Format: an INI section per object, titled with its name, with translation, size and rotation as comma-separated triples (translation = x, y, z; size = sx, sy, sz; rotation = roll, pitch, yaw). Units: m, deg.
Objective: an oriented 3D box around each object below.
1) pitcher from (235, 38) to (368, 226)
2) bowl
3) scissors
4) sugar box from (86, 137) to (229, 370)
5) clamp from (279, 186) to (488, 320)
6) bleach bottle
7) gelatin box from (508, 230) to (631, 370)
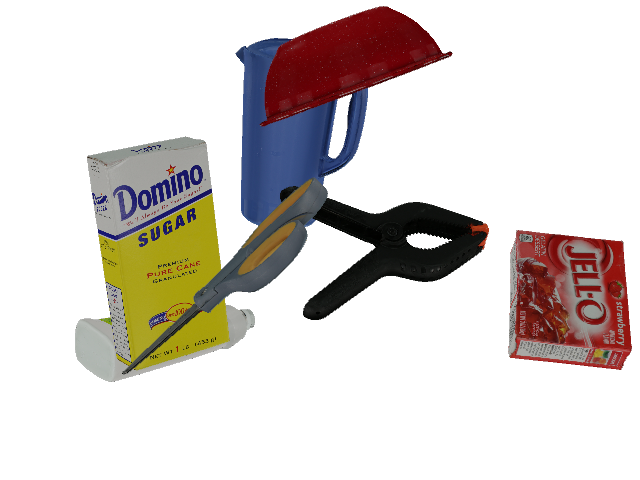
[pitcher]
translation = -0.035, -0.139, 1.422
size = 0.144, 0.243, 0.149
rotation = -4, 25, -22
[bowl]
translation = 0.019, -0.142, 0.840
size = 0.162, 0.055, 0.162
rotation = -21, 7, 2
[scissors]
translation = -0.068, 0.038, 0.694
size = 0.016, 0.202, 0.096
rotation = 41, 12, -14
[sugar box]
translation = -0.132, 0.009, 0.882
size = 0.093, 0.176, 0.048
rotation = -16, 21, -32
[clamp]
translation = 0.066, 0.011, 1.064
size = 0.210, 0.164, 0.036
rotation = 1, -40, -5
[bleach bottle]
translation = -0.201, 0.127, 1.458
size = 0.250, 0.068, 0.103
rotation = -11, 24, -41
[gelatin box]
translation = 0.163, 0.037, 0.701
size = 0.073, 0.089, 0.030
rotation = 6, -36, 3
